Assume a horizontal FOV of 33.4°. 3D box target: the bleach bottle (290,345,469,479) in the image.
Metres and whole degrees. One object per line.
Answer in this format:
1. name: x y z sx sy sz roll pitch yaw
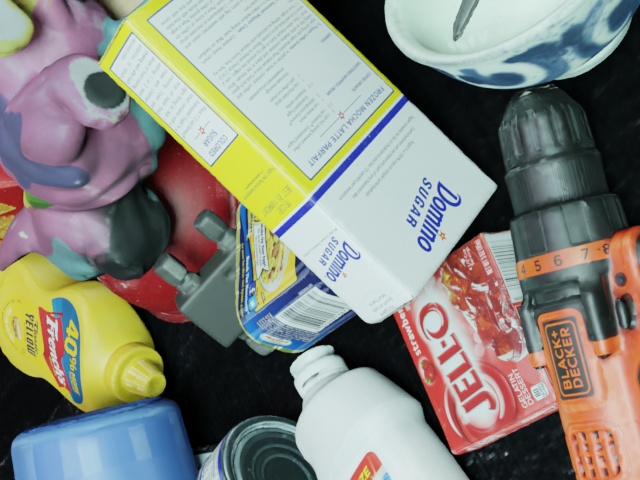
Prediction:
1. bleach bottle: 0.050 0.165 0.543 0.251 0.067 0.103 57 131 30

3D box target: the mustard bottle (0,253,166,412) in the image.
1. mustard bottle: -0.173 0.074 0.781 0.192 0.058 0.096 20 114 45

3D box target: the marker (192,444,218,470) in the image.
1. marker: -0.080 0.147 0.714 0.121 0.020 0.020 -20 79 47

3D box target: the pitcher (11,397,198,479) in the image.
1. pitcher: -0.110 0.225 0.659 0.149 0.145 0.243 -15 86 16

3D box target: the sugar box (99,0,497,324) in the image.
1. sugar box: -0.007 -0.052 0.503 0.176 0.093 0.048 46 142 -5

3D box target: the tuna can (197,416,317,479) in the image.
1. tuna can: -0.025 0.142 0.604 0.034 0.085 0.086 -54 56 34

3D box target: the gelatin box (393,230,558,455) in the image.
1. gelatin box: 0.079 0.051 0.521 0.073 0.030 0.089 -39 65 43

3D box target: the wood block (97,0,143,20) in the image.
1. wood block: -0.046 -0.164 0.575 0.207 0.090 0.091 -21 111 47

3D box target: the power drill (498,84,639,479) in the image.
1. power drill: 0.157 0.007 0.413 0.188 0.057 0.184 -20 83 50

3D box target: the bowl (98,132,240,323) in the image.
1. bowl: -0.122 -0.021 0.720 0.162 0.055 0.162 7 99 48

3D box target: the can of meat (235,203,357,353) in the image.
1. can of meat: -0.004 0.001 0.573 0.084 0.057 0.102 -39 43 45

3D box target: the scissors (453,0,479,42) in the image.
1. scissors: 0.084 -0.177 0.449 0.202 0.016 0.096 -58 34 1

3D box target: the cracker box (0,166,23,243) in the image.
1. cracker box: -0.274 -0.072 0.815 0.214 0.072 0.164 130 125 -66
